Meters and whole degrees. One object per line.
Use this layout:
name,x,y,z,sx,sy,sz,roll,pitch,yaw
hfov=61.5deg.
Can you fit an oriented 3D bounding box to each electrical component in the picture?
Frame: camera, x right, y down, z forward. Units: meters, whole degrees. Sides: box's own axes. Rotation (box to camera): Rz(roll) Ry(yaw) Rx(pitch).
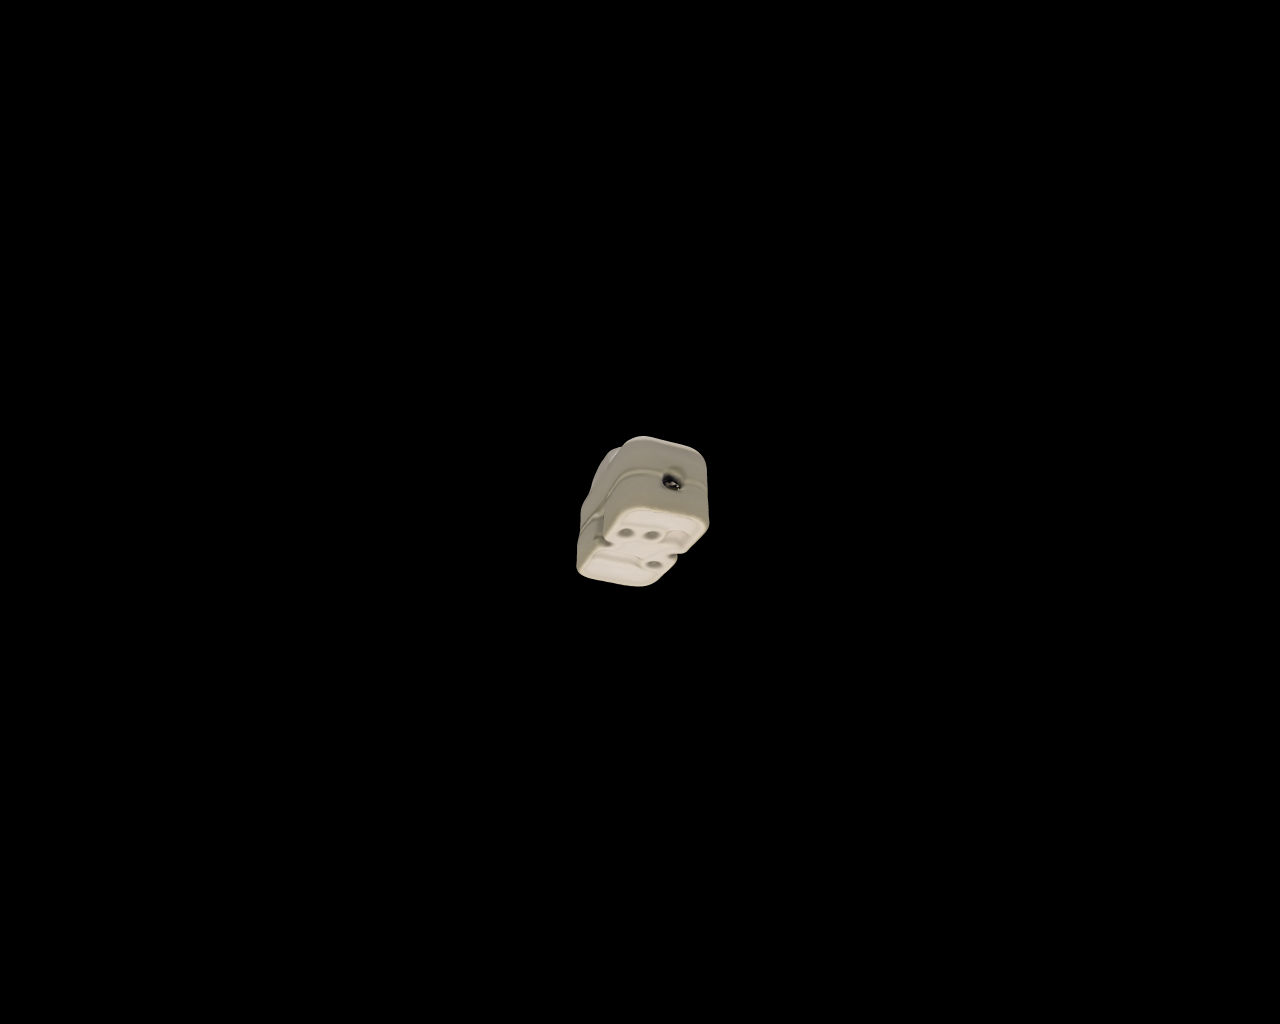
electrical component,0.001,-0.003,0.650,0.054,0.059,0.095,12,-33,-19
